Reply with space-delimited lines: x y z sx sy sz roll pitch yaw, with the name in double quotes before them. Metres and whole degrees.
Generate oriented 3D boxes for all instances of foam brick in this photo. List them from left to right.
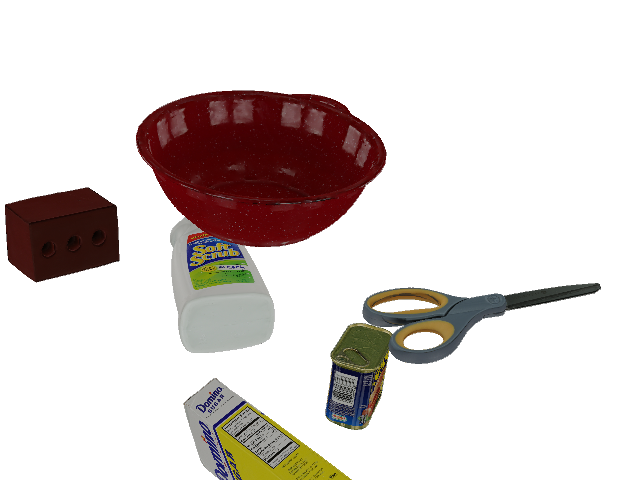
"foam brick" -0.213 -0.006 0.879 0.078 0.053 0.051 -16 30 -34

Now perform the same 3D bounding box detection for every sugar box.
"sugar box" -0.039 0.198 0.903 0.176 0.093 0.048 27 52 35

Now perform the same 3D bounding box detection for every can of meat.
"can of meat" 0.044 0.157 1.230 0.057 0.084 0.102 14 25 13

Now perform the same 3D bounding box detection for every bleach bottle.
"bleach bottle" -0.126 0.032 1.182 0.102 0.068 0.251 -5 26 -16

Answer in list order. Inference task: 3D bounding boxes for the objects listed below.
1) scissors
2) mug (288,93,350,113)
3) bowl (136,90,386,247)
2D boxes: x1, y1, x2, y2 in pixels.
"scissors" 0.135 0.064 0.865 0.202 0.016 0.096 0 34 1
"mug" -0.030 -0.079 0.978 0.117 0.081 0.093 8 35 12
"bowl" -0.040 -0.042 0.700 0.162 0.055 0.162 4 30 -3
